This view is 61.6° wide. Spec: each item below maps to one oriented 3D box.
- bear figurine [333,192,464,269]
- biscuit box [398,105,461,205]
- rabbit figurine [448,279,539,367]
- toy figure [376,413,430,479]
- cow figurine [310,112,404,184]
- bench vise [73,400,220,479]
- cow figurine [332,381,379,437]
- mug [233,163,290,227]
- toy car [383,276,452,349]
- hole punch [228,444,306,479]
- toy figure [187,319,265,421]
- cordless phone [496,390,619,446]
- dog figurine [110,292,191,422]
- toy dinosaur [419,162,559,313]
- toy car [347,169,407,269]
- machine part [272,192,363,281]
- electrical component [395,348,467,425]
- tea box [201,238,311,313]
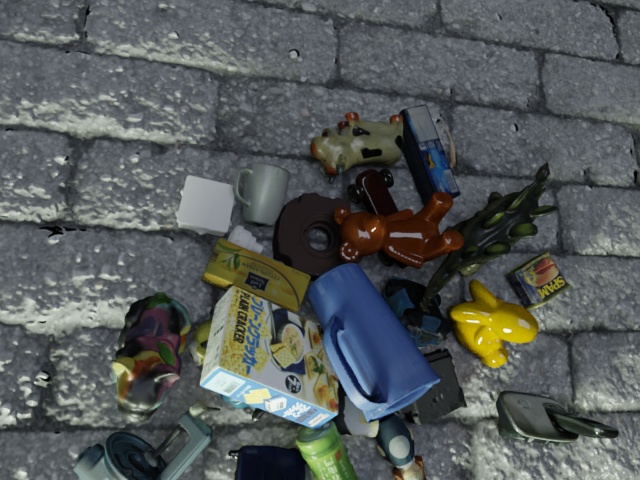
[{"bbox_3d":[0.131,-0.020,0.948,0.196,0.132,0.120,10,58,-24],"label":"bear figurine"},{"bbox_3d":[0.215,-0.168,1.092,0.059,0.063,0.202,-16,82,-19],"label":"biscuit box"},{"bbox_3d":[0.325,0.145,0.991,0.162,0.173,0.122,43,74,-7],"label":"rabbit figurine"},{"bbox_3d":[0.145,0.384,0.946,0.064,0.058,0.154,-28,86,19],"label":"toy figure"},{"bbox_3d":[0.073,-0.179,1.047,0.195,0.085,0.127,-3,76,-20],"label":"cow figurine"},{"bbox_3d":[-0.240,0.352,0.801,0.224,0.128,0.240,40,88,16],"label":"bench vise"},{"bbox_3d":[0.052,0.260,0.945,0.098,0.068,0.167,2,75,-9],"label":"cow figurine"},{"bbox_3d":[-0.109,-0.080,0.964,0.109,0.081,0.107,16,79,-50],"label":"mug"},{"bbox_3d":[0.166,0.145,0.978,0.109,0.162,0.102,17,117,-19],"label":"toy car"},{"bbox_3d":[-0.081,0.392,0.865,0.142,0.092,0.116,9,71,-10],"label":"hole punch"},{"bbox_3d":[-0.144,0.213,0.893,0.180,0.082,0.089,45,50,6],"label":"toy figure"},{"bbox_3d":[0.420,0.330,0.966,0.146,0.184,0.088,12,79,-13],"label":"cordless phone"},{"bbox_3d":[-0.252,0.166,0.802,0.108,0.219,0.191,17,74,-15],"label":"dog figurine"},{"bbox_3d":[0.317,-0.011,1.012,0.105,0.198,0.471,46,68,2],"label":"toy dinosaur"},{"bbox_3d":[0.126,-0.041,1.038,0.089,0.053,0.202,-30,98,-22],"label":"toy car"},{"bbox_3d":[-0.002,-0.003,0.997,0.179,0.056,0.179,4,75,-14],"label":"machine part"},{"bbox_3d":[0.189,0.270,0.984,0.134,0.058,0.115,-15,79,-19],"label":"electrical component"},{"bbox_3d":[-0.113,0.066,0.927,0.169,0.098,0.068,25,71,-11],"label":"tea box"}]
